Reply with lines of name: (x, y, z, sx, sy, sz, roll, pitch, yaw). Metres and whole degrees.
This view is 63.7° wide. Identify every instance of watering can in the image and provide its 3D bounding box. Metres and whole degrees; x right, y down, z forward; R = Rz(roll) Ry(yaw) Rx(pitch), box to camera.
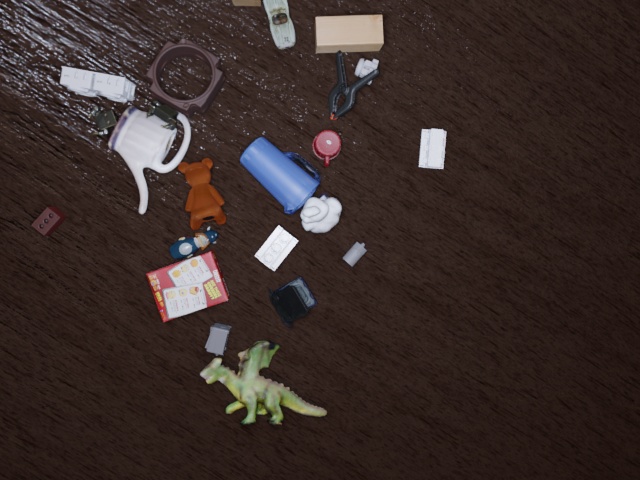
watering can: (-0.542, -0.268, 1.575, 0.224, 0.103, 0.352, 25, 72, -4)

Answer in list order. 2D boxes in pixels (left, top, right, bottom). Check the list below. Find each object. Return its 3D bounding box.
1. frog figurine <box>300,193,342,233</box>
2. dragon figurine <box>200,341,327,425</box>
frog figurine: (0.005, -0.080, 1.593, 0.137, 0.160, 0.122, -26, 95, -1)
dragon figurine: (-0.173, 0.445, 1.634, 0.410, 0.121, 0.244, 3, 85, -16)
